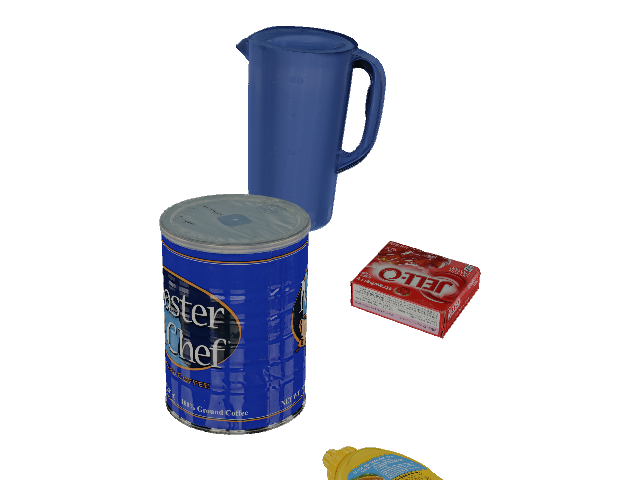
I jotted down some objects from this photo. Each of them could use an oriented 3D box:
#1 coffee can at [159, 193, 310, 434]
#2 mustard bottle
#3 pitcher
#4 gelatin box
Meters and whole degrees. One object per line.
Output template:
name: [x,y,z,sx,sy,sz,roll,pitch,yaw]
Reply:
coffee can: [-0.060,0.049,0.748,0.103,0.140,0.103,1,21,-1]
mustard bottle: [0.068,0.235,0.967,0.096,0.058,0.192,-17,25,-36]
pitcher: [-0.020,-0.135,1.320,0.144,0.243,0.149,-10,28,-29]
gelatin box: [0.081,0.039,0.907,0.089,0.030,0.073,18,38,25]
